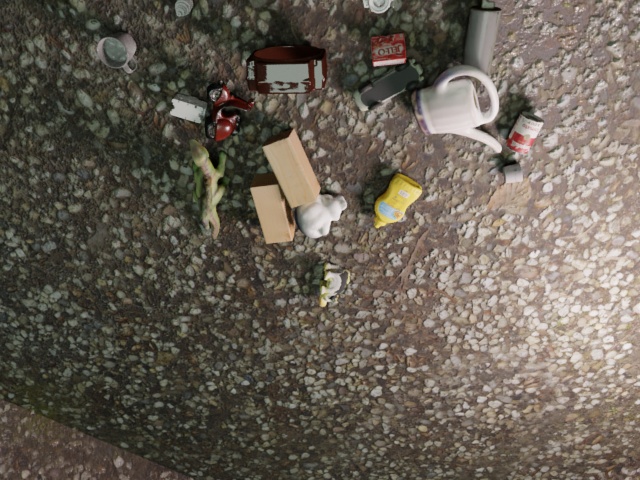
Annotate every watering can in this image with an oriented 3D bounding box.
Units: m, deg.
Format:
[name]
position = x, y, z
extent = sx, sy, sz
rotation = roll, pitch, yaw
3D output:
[watering can]
position = 0.379, -0.336, 1.415
extent = 0.223, 0.106, 0.341
rotation = -6, 146, 25

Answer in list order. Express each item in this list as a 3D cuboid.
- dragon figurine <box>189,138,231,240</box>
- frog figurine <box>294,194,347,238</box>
[dragon figurine]
position = -0.341, -0.119, 1.542
extent = 0.122, 0.248, 0.401
rotation = -1, 120, 0
[frog figurine]
position = 0.005, -0.081, 1.606
extent = 0.159, 0.122, 0.138
rotation = -13, 81, 19
